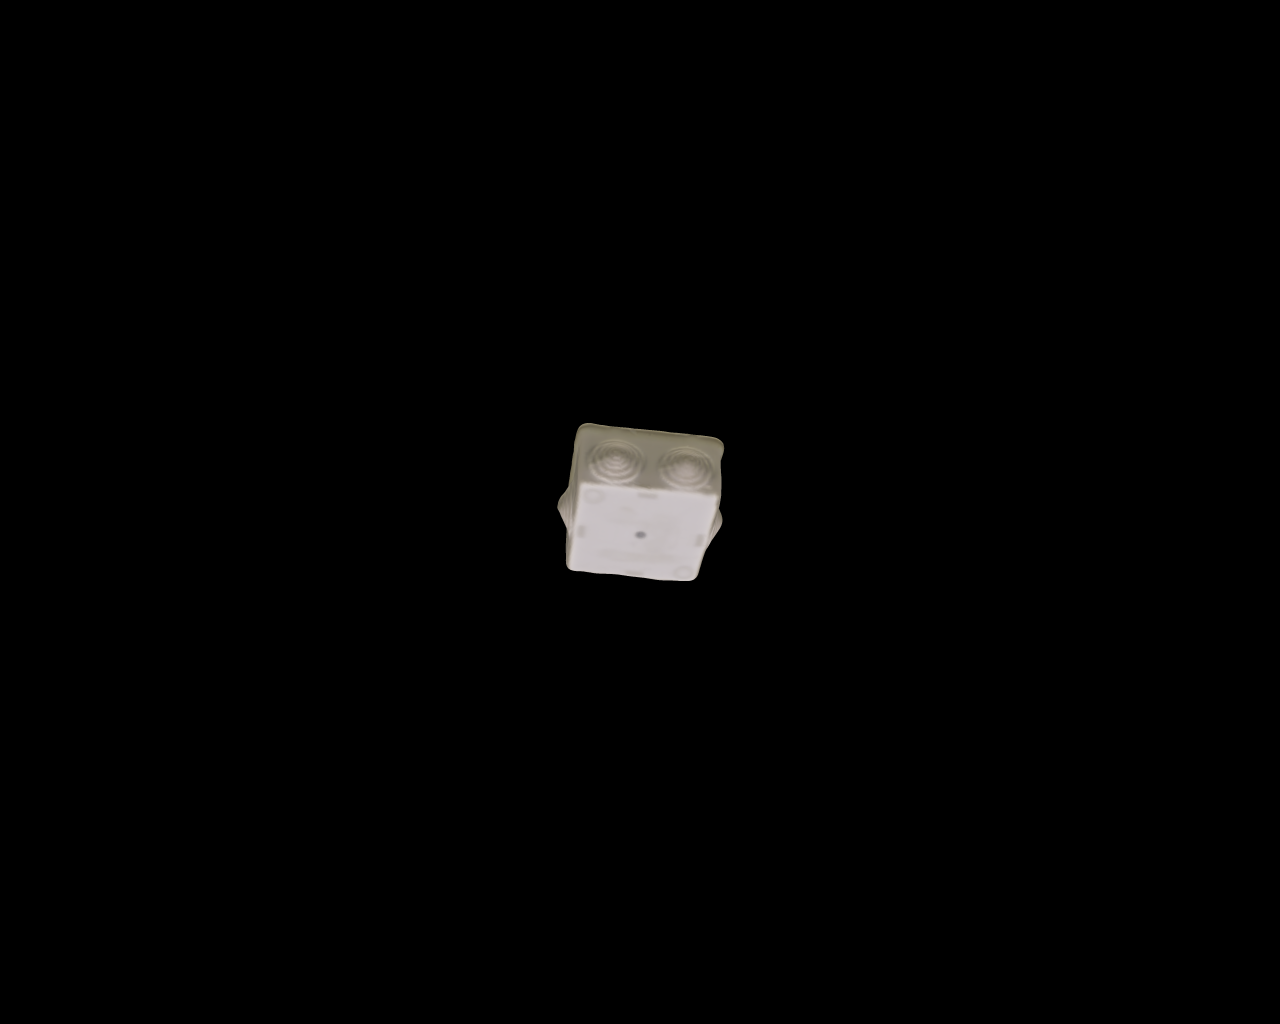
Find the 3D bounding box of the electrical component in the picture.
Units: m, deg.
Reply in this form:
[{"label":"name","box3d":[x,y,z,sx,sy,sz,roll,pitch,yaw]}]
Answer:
[{"label":"electrical component","box3d":[0.001,-0.003,0.650,0.100,0.048,0.099,6,-43,-7]}]
